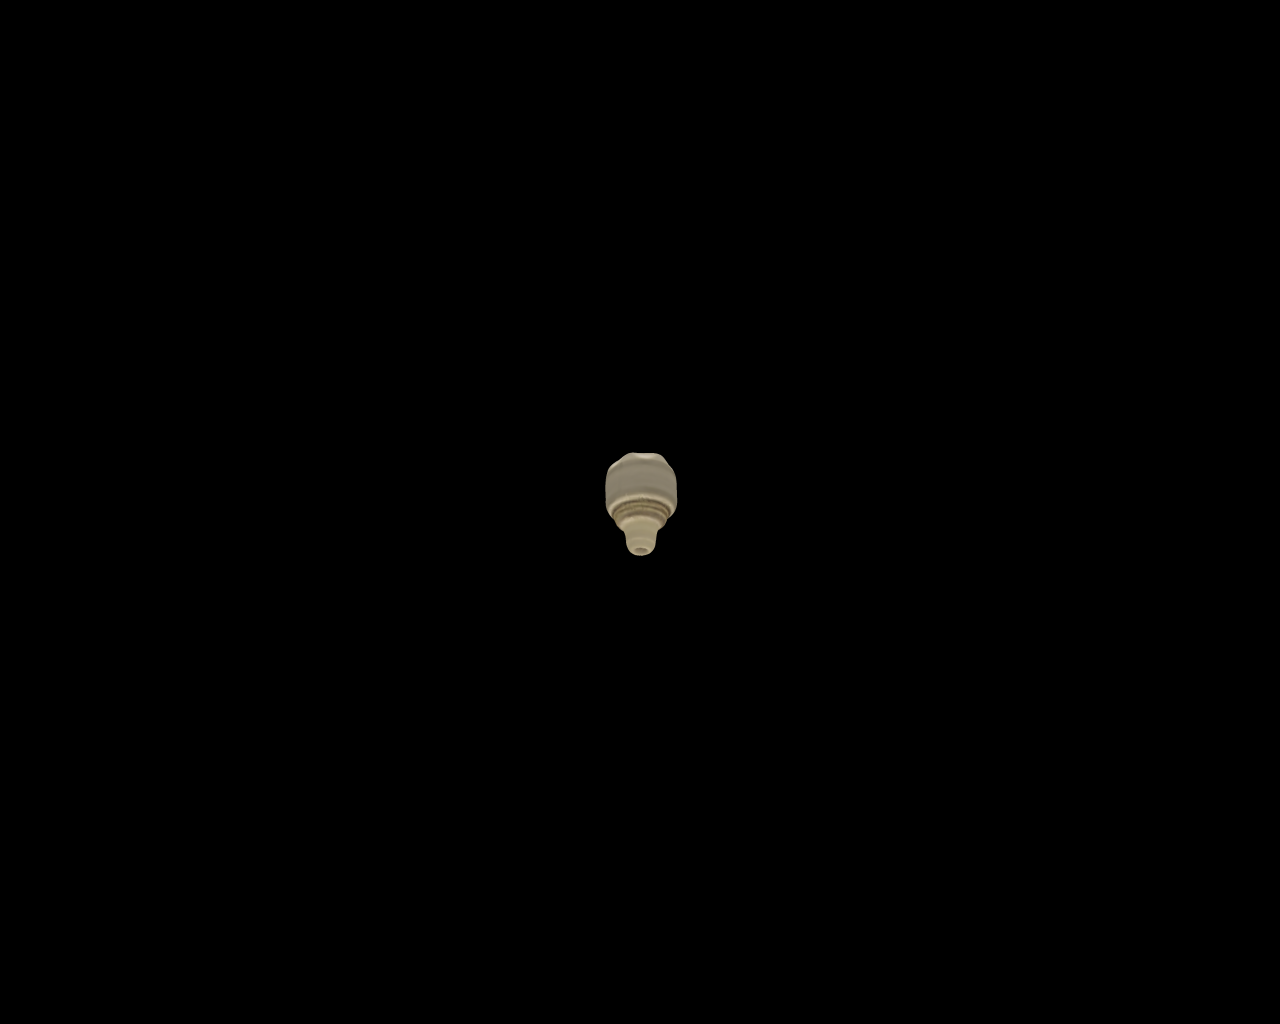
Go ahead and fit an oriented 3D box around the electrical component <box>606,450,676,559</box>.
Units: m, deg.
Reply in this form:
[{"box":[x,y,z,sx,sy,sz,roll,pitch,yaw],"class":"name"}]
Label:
[{"box":[0.001,-0.003,0.650,0.043,0.062,0.043,0,-30,0],"class":"electrical component"}]
